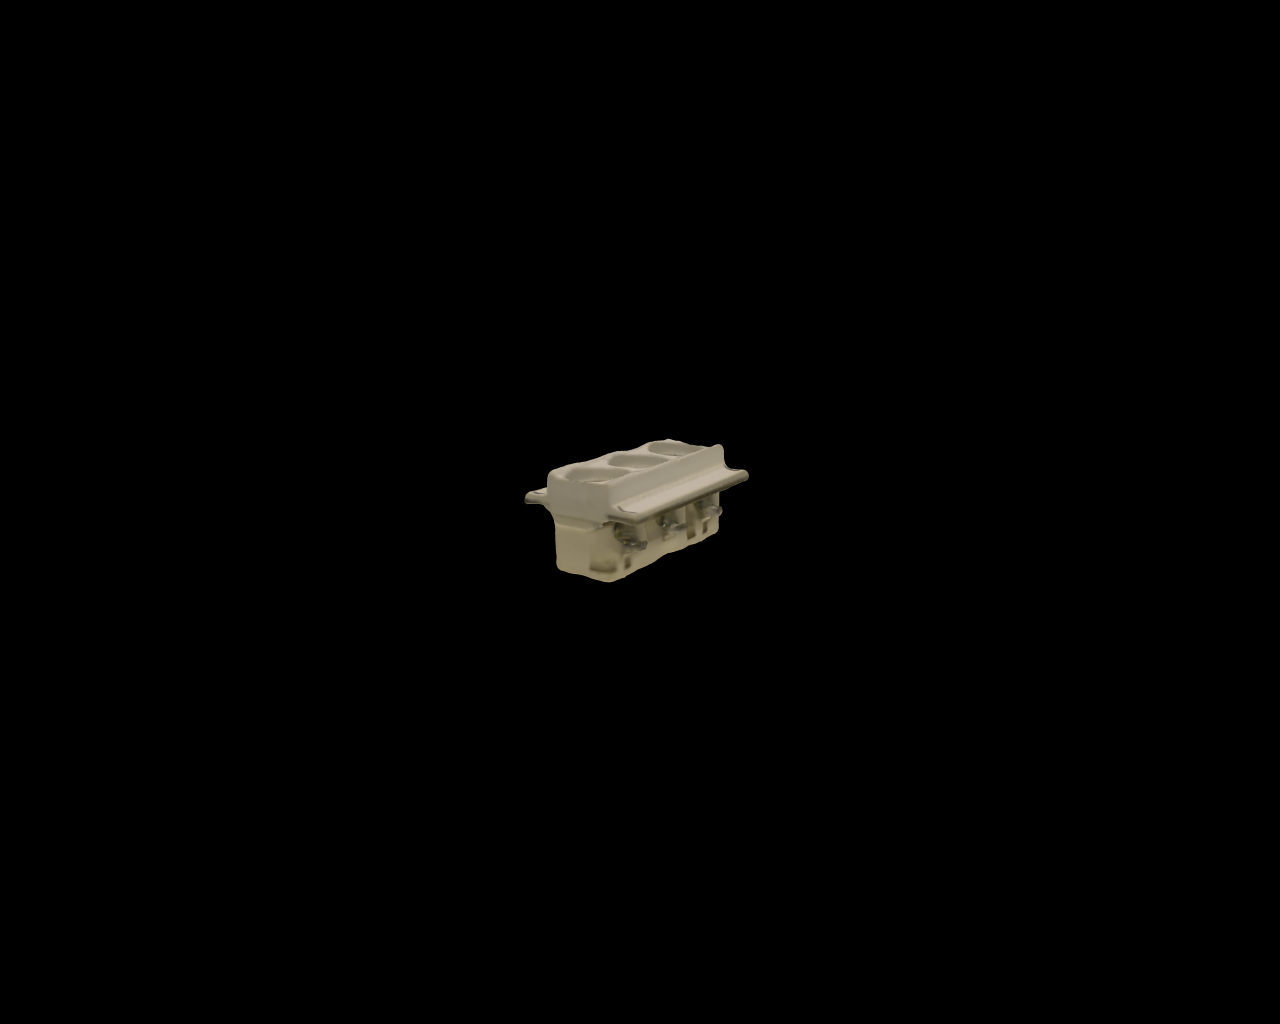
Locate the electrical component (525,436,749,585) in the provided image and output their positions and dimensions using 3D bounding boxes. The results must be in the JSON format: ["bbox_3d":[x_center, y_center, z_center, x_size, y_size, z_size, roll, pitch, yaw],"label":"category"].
[{"bbox_3d":[0.001,-0.003,0.650,0.079,0.063,0.121,11,19,34],"label":"electrical component"}]
